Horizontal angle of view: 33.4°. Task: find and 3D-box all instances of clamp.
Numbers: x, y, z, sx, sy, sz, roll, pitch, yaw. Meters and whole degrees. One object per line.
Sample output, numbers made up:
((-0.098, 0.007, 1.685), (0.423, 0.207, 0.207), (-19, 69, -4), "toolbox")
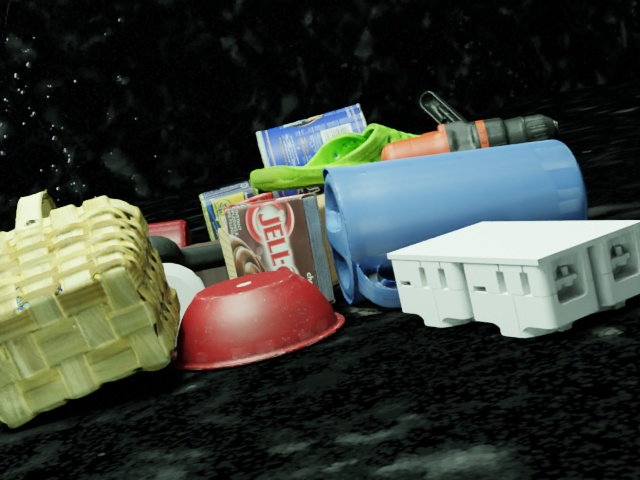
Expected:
((-0.172, 0.038, 1.105), (0.120, 0.039, 0.171), (-48, -30, 19), "clamp")
((0.202, -0.105, 1.300), (0.210, 0.036, 0.164), (24, 32, -13), "clamp")

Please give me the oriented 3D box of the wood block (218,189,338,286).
((-0.007, 0.001, 1.180), (0.090, 0.091, 0.205), (-7, 10, 34), "wood block")

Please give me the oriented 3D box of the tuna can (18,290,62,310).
((-0.272, 0.059, 1.092), (0.086, 0.034, 0.086), (-9, 7, 1), "tuna can")

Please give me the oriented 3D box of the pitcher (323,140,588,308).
((0.129, -0.018, 1.023), (0.242, 0.149, 0.145), (-11, -8, -6), "pitcher")

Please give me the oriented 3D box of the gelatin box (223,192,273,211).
((-0.082, -0.011, 1.384), (0.030, 0.089, 0.073), (-10, 8, 37), "gelatin box")

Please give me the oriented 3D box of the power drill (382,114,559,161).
((0.166, -0.067, 1.164), (0.184, 0.057, 0.187), (-10, -28, 6), "power drill")

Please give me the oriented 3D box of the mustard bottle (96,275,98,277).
((-0.251, 0.072, 1.196), (0.096, 0.058, 0.192), (-19, 10, -27), "mustard bottle")

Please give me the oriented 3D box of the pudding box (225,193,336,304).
((-0.039, 0.015, 1.049), (0.090, 0.113, 0.039), (-9, 6, 30), "pudding box")

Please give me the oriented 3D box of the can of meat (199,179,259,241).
((-0.123, -0.030, 1.553), (0.084, 0.102, 0.057), (-16, 9, -6), "can of meat")

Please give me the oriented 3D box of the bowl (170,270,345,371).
((-0.061, 0.065, 0.953), (0.162, 0.055, 0.162), (-13, 8, 2), "bowl")

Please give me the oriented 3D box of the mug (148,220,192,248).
((-0.210, 0.020, 1.386), (0.081, 0.093, 0.117), (-8, 7, 0), "mug")

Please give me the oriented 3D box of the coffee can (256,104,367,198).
((-0.003, -0.111, 1.399), (0.140, 0.103, 0.103), (-16, 8, 0), "coffee can")
